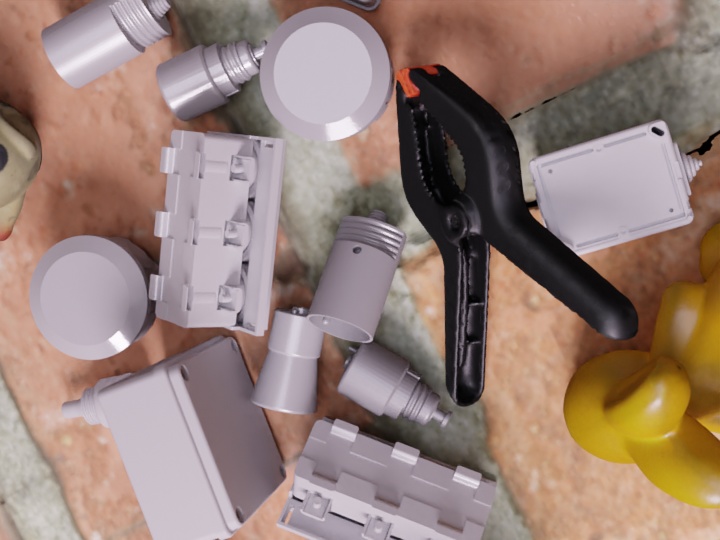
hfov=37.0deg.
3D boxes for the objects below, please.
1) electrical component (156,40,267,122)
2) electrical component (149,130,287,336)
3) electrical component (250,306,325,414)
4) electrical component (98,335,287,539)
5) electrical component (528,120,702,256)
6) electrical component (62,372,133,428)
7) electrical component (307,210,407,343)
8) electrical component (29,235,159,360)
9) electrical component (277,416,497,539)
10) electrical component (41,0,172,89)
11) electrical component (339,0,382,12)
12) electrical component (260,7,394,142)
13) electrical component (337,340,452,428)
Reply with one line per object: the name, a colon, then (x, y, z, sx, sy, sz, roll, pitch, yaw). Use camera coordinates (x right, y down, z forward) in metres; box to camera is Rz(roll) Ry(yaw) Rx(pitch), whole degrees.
electrical component: (-0.093, -0.125, 0.686, 0.078, 0.040, 0.040, -23, 91, 11)
electrical component: (-0.090, -0.025, 0.677, 0.079, 0.063, 0.121, 14, 100, 49)
electrical component: (-0.043, 0.056, 0.695, 0.044, 0.044, 0.065, 11, 92, 9)
electrical component: (-0.102, 0.106, 0.675, 0.056, 0.109, 0.108, -21, 92, 14)
electrical component: (0.154, -0.049, 0.640, 0.096, 0.061, 0.061, -17, 92, 11)
electrical component: (-0.171, 0.090, 0.723, 0.061, 0.035, 0.035, -11, 93, 13)
electrical component: (0.000, 0.000, 0.675, 0.043, 0.043, 0.081, 17, 72, 8)
electrical component: (-0.171, 0.016, 0.707, 0.080, 0.051, 0.080, 1, 95, 10)
electrical component: (0.019, 0.142, 0.674, 0.121, 0.063, 0.078, 20, 58, 7)
electrical component: (-0.159, -0.155, 0.693, 0.081, 0.043, 0.043, -26, 90, 11)
electrical component: (-0.022, -0.230, 0.656, 0.109, 0.056, 0.108, 23, 98, 7)
electrical component: (-0.018, -0.120, 0.668, 0.080, 0.051, 0.080, 1, 95, 10)
electrical component: (0.022, 0.076, 0.685, 0.078, 0.040, 0.040, 30, 99, 6)
